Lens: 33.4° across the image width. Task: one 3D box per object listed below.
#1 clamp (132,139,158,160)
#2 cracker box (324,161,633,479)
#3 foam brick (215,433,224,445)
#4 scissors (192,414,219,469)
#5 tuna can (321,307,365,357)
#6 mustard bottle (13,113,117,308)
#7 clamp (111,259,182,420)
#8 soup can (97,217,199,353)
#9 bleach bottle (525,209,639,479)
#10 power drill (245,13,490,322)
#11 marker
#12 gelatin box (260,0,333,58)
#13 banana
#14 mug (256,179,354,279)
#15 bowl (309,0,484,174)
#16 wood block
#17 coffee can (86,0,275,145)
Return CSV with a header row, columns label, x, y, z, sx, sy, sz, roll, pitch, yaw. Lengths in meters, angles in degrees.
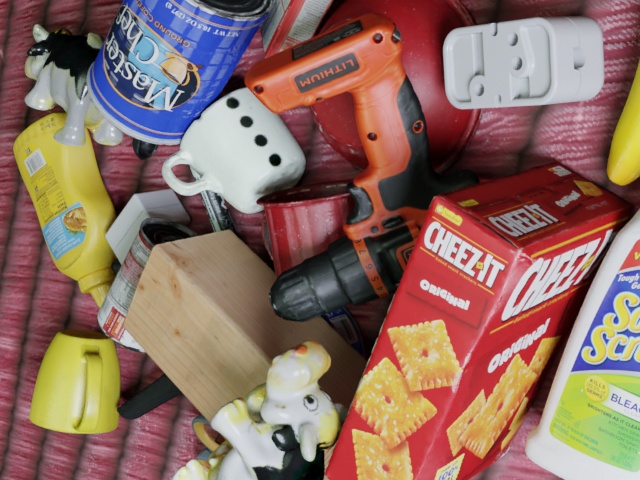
label,x,y,z,sx,sy,sz,roll,pitch,yaw
clamp,-0.130,-0.152,0.948,0.120,0.039,0.171,7,110,34
cracker box,0.105,0.066,0.697,0.072,0.163,0.214,35,120,27
foam brick,-0.037,0.160,0.899,0.078,0.053,0.051,32,124,0
scissors,-0.043,0.200,0.938,0.202,0.016,0.096,1,122,41
tuna can,-0.006,0.091,0.888,0.086,0.033,0.086,10,105,40
mustard bottle,-0.242,-0.024,1.058,0.096,0.058,0.191,-28,80,42
clamp,-0.122,0.118,0.995,0.210,0.036,0.164,18,112,35
soup can,-0.147,0.040,0.939,0.069,0.068,0.102,42,114,28
bleach bottle,0.209,0.039,0.669,0.103,0.067,0.251,24,111,35
power drill,0.021,-0.046,0.734,0.184,0.057,0.187,-25,113,5
marker,-0.095,-0.041,0.931,0.020,0.020,0.121,-8,108,42
gelatin box,-0.018,-0.185,0.820,0.073,0.030,0.089,-58,25,32
banana,0.208,-0.131,0.655,0.070,0.037,0.198,12,106,61
mug,-0.005,0.001,0.836,0.117,0.093,0.081,2,105,47
bowl,0.042,-0.118,0.791,0.162,0.055,0.162,10,105,41
wood block,-0.051,0.094,0.841,0.206,0.090,0.090,42,123,26
coffee can,-0.111,-0.158,0.838,0.103,0.102,0.140,55,132,19
